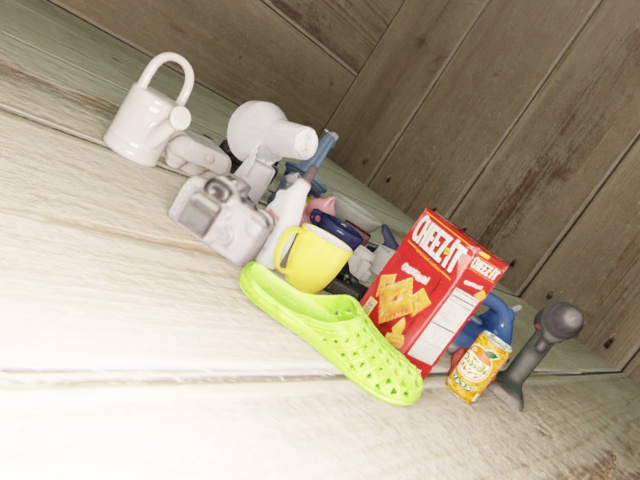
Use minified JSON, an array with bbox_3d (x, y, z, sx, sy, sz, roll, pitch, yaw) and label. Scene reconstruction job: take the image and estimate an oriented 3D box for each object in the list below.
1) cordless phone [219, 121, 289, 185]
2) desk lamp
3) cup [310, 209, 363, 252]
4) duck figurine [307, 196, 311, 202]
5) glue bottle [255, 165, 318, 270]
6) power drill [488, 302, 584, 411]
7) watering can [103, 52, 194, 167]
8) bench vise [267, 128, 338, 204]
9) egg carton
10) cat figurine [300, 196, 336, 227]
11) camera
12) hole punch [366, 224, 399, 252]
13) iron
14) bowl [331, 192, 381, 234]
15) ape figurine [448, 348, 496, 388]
[{"bbox_3d":[-0.148,-0.214,1.330,0.148,0.185,0.094,30,11,-18],"label":"cordless phone"},{"bbox_3d":[-0.102,-0.134,1.041,0.118,0.213,0.202,22,16,-45],"label":"desk lamp"},{"bbox_3d":[0.010,0.004,1.077,0.117,0.095,0.092,38,12,23],"label":"cup"},{"bbox_3d":[-0.046,-0.128,1.510,0.077,0.086,0.105,42,14,37],"label":"duck figurine"},{"bbox_3d":[-0.054,-0.043,0.891,0.037,0.173,0.078,21,17,-49],"label":"glue bottle"},{"bbox_3d":[0.392,0.198,1.030,0.075,0.208,0.230,36,11,14],"label":"power drill"},{"bbox_3d":[-0.281,-0.230,0.995,0.172,0.194,0.101,37,11,18],"label":"watering can"},{"bbox_3d":[-0.021,-0.155,1.346,0.122,0.219,0.207,31,11,-12],"label":"bench vise"},{"bbox_3d":[-0.252,-0.171,1.153,0.151,0.069,0.107,21,17,-49],"label":"egg carton"},{"bbox_3d":[-0.016,-0.048,1.165,0.067,0.117,0.128,39,12,26],"label":"cat figurine"},{"bbox_3d":[-0.129,-0.043,0.867,0.143,0.100,0.137,35,11,6],"label":"camera"},{"bbox_3d":[0.183,0.018,1.518,0.101,0.091,0.109,33,11,0],"label":"hole punch"},{"bbox_3d":[0.289,0.150,1.117,0.259,0.141,0.118,26,13,-34],"label":"iron"},{"bbox_3d":[0.087,-0.062,1.630,0.167,0.074,0.167,32,11,-7],"label":"bowl"},{"bbox_3d":[0.270,0.203,0.967,0.077,0.092,0.076,42,14,37],"label":"ape figurine"}]
